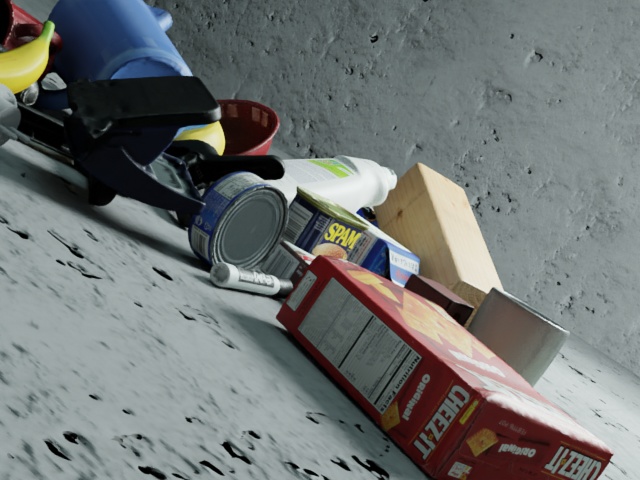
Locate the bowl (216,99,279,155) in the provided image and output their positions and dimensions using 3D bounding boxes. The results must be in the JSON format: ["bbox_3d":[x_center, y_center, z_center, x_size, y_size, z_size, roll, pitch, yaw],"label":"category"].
[{"bbox_3d":[-0.126,-0.111,1.290,0.162,0.055,0.162,-6,33,4],"label":"bowl"}]

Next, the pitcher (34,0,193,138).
[{"bbox_3d":[-0.224,-0.183,1.153,0.144,0.149,0.243,23,15,-30],"label":"pitcher"}]

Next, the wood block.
[{"bbox_3d":[0.143,0.016,1.299,0.090,0.091,0.206,28,33,-34],"label":"wood block"}]

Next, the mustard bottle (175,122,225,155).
[{"bbox_3d":[-0.158,-0.113,1.194,0.192,0.096,0.058,-121,-165,-55],"label":"mustard bottle"}]

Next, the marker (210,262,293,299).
[{"bbox_3d":[-0.054,0.035,0.884,0.020,0.020,0.121,35,6,24],"label":"marker"}]

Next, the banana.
[{"bbox_3d":[-0.306,-0.154,0.907,0.197,0.037,0.069,-9,78,-50],"label":"banana"}]

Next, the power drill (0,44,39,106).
[{"bbox_3d":[-0.362,-0.187,0.958,0.185,0.057,0.187,32,3,22],"label":"power drill"}]

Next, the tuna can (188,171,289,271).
[{"bbox_3d":[-0.068,-0.013,0.884,0.034,0.086,0.086,33,6,33],"label":"tuna can"}]

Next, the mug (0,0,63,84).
[{"bbox_3d":[-0.317,-0.203,1.094,0.117,0.093,0.081,-2,-15,24],"label":"mug"}]

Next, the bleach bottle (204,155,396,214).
[{"bbox_3d":[-0.003,-0.052,1.169,0.250,0.068,0.103,-10,35,-44],"label":"bleach bottle"}]

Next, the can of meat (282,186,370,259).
[{"bbox_3d":[-0.007,0.001,1.073,0.057,0.084,0.102,35,7,27],"label":"can of meat"}]

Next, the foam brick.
[{"bbox_3d":[0.096,0.079,0.999,0.051,0.078,0.052,37,10,32],"label":"foam brick"}]

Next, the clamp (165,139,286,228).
[{"bbox_3d":[-0.115,-0.070,1.059,0.120,0.039,0.172,-22,34,-22],"label":"clamp"}]

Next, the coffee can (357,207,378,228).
[{"bbox_3d":[0.029,-0.029,1.403,0.140,0.103,0.103,25,9,-48],"label":"coffee can"}]

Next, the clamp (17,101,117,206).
[{"bbox_3d":[-0.209,-0.080,0.948,0.164,0.036,0.209,35,9,11],"label":"clamp"}]

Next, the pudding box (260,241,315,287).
[{"bbox_3d":[0.010,0.051,0.984,0.089,0.039,0.114,27,10,-38],"label":"pudding box"}]

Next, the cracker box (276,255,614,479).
[{"bbox_3d":[0.089,0.104,0.792,0.164,0.072,0.214,26,9,-40],"label":"cracker box"}]
